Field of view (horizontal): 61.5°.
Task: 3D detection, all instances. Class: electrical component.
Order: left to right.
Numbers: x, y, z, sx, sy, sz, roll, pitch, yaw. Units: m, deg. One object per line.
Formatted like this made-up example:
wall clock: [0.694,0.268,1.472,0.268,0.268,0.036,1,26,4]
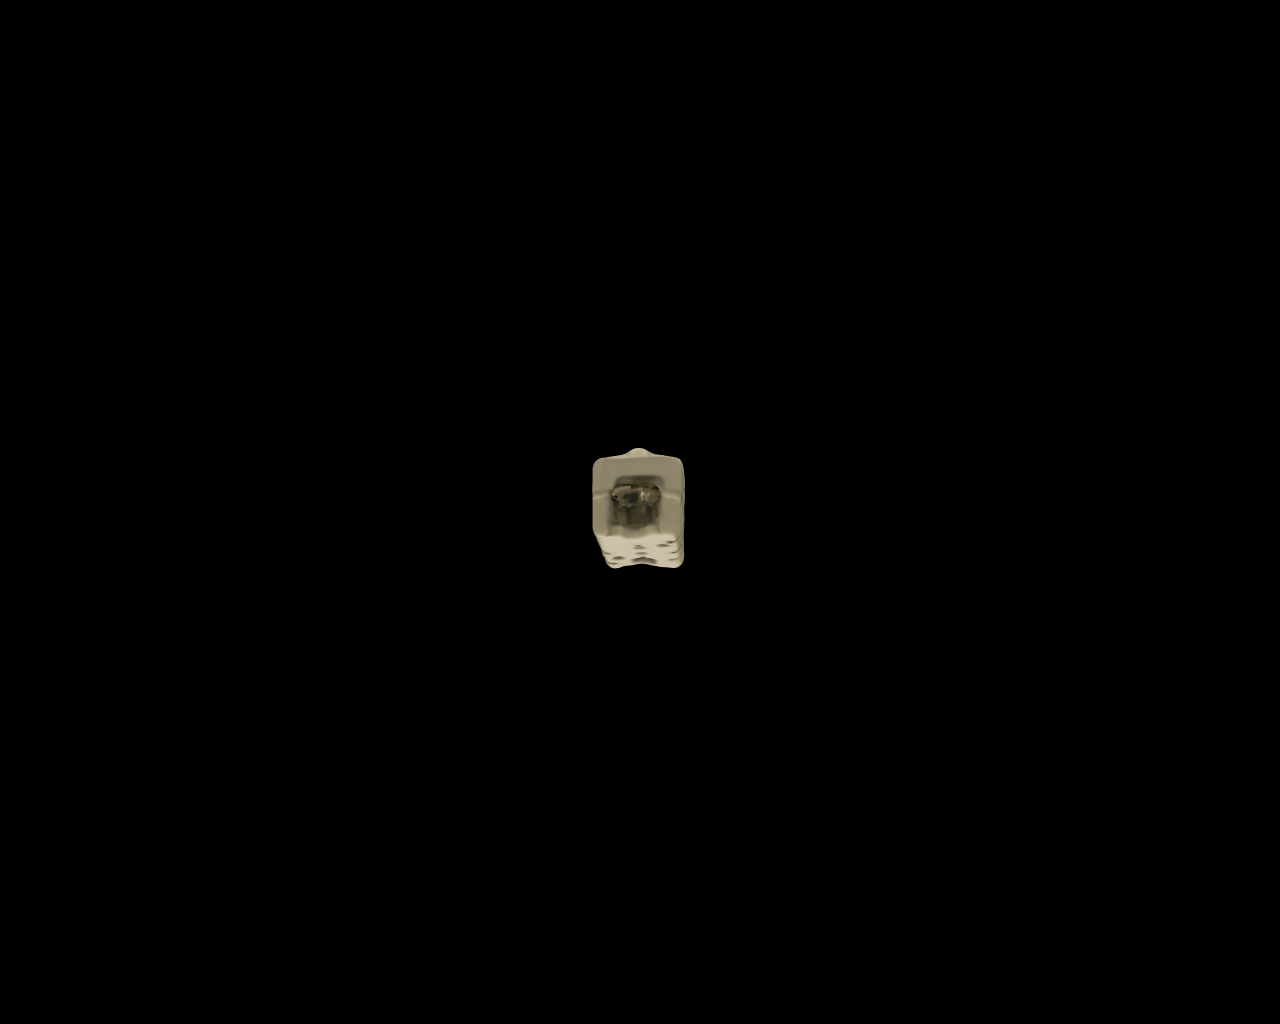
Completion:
electrical component: [0.001,-0.003,0.650,0.050,0.056,0.089,-1,-15,4]
